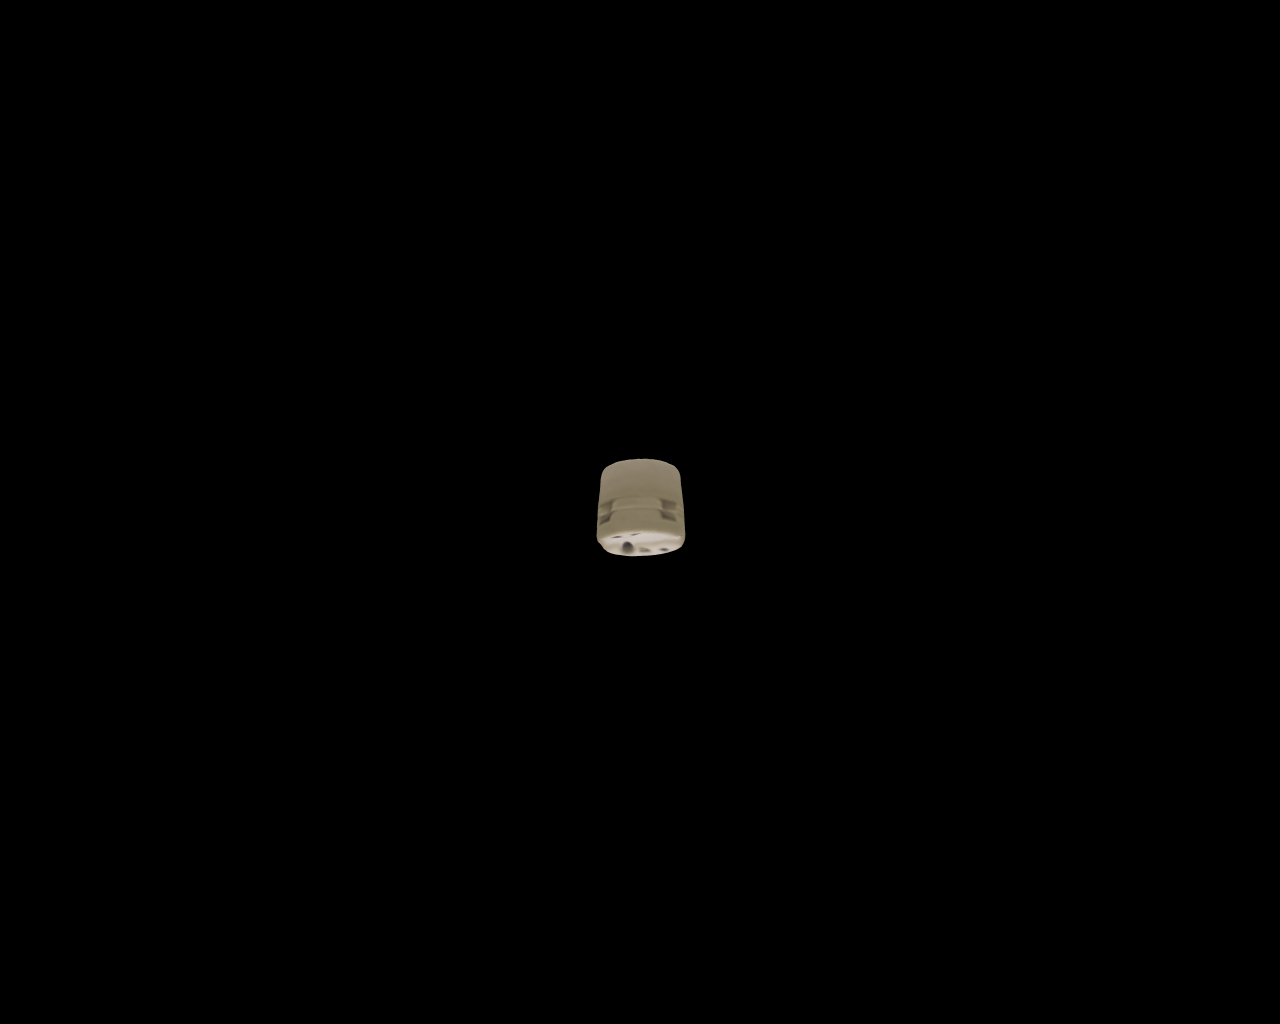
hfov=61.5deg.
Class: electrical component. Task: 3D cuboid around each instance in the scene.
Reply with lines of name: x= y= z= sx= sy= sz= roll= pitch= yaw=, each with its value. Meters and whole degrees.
electrical component: x=0.001 y=-0.003 z=0.650 sx=0.055 sy=0.047 sz=0.055 roll=0 pitch=-18 yaw=0
